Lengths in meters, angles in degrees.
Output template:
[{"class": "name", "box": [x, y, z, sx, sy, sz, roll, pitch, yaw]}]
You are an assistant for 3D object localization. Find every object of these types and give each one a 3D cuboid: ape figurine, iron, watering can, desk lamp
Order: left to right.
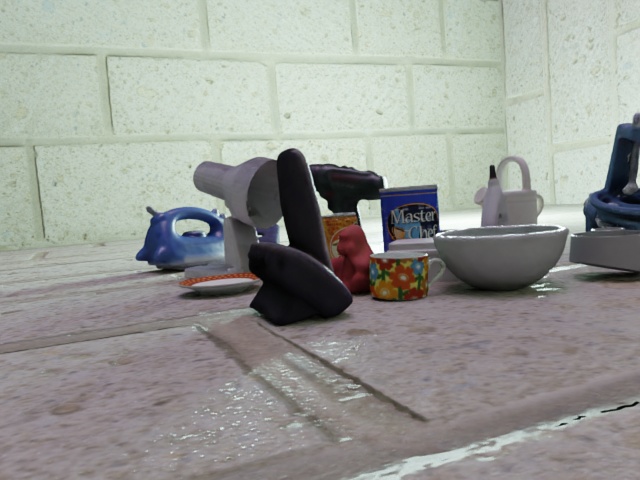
[{"class": "iron", "box": [-0.273, -0.012, 1.270, 0.118, 0.141, 0.259, 0, 6, 44]}, {"class": "desk lamp", "box": [-0.151, -0.039, 1.014, 0.202, 0.213, 0.118, -1, 5, 34]}, {"class": "ape figurine", "box": [0.045, 0.025, 0.772, 0.076, 0.092, 0.077, -6, 4, -19]}, {"class": "watering can", "box": [0.420, -0.088, 1.258, 0.100, 0.194, 0.173, 0, 6, 44]}]

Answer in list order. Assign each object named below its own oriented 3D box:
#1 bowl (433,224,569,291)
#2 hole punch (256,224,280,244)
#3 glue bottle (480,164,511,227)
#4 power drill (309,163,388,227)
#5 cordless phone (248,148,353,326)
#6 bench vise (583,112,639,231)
[{"class": "bowl", "box": [0.229, 0.024, 0.729, 0.167, 0.075, 0.167, -4, 4, 1]}, {"class": "hole punch", "box": [-0.131, 0.010, 1.179, 0.108, 0.091, 0.101, -4, 4, 0]}, {"class": "glue bottle", "box": [0.351, -0.065, 1.149, 0.037, 0.173, 0.078, 0, 6, 45]}, {"class": "power drill", "box": [0.035, -0.066, 1.245, 0.229, 0.208, 0.076, -3, 4, 18]}, {"class": "cordless phone", "box": [-0.032, -0.007, 0.650, 0.094, 0.185, 0.147, -6, 5, -27]}, {"class": "bench vise", "box": [0.452, -0.076, 0.881, 0.122, 0.220, 0.207, -6, 4, -17]}]
